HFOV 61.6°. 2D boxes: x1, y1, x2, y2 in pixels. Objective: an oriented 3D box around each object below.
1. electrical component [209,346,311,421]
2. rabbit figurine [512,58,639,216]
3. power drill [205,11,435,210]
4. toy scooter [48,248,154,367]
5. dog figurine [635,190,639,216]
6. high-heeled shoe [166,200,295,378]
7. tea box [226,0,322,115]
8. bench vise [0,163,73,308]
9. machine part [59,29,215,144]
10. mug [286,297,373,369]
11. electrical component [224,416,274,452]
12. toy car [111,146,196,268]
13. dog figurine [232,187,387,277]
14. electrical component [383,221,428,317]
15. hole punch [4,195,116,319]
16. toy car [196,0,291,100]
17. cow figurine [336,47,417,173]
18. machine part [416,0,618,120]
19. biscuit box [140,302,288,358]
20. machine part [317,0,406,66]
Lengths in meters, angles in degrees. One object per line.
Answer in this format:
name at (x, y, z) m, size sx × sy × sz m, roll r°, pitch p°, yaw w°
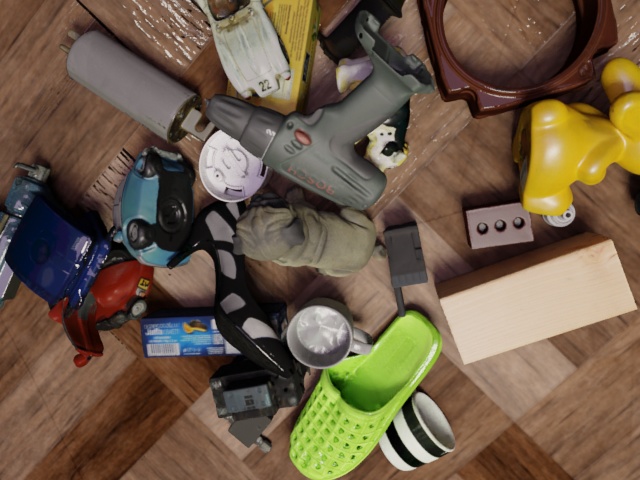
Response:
electrical component at (-0.079, 0.188, 0.718) m, size 0.115 × 0.134 × 0.058 m, roll -14°, pitch 95°, yaw 8°
rabbit figurine at (0.316, -0.118, 0.603) m, size 0.173 × 0.122 × 0.162 m, roll 5°, pitch 138°, yaw 9°
power drill at (0.007, -0.147, 0.603) m, size 0.232 × 0.086 × 0.207 m, roll 36°, pitch 118°, yaw -13°
toy scooter at (-0.309, 0.099, 0.758) m, size 0.184 × 0.075 × 0.135 m, roll -25°, pitch 61°, yaw 16°
dog figurine at (0.477, -0.011, 0.622) m, size 0.192 × 0.108 × 0.219 m, roll -9°, pitch 93°, yaw 11°
high-heeled shoe at (-0.086, 0.052, 0.700) m, size 0.249 × 0.086 × 0.145 m, roll 43°, pitch 63°, yaw 14°
tea box at (-0.061, -0.228, 0.698) m, size 0.098 × 0.068 × 0.169 m, roll 12°, pitch 97°, yaw 8°
bench vise at (-0.493, -0.027, 0.768) m, size 0.241 × 0.129 × 0.223 m, roll 21°, pitch 97°, yaw 2°
machine part at (-0.250, -0.206, 0.727) m, size 0.243 × 0.079 × 0.079 m, roll 34°, pitch 101°, yaw 3°
mug at (0.017, 0.115, 0.707) m, size 0.110 × 0.107 × 0.080 m, roll 13°, pitch 99°, yaw 4°
electrical component at (-0.100, 0.266, 0.787) m, size 0.094 × 0.021 × 0.063 m, roll 41°, pitch 100°, yaw 3°
toy car at (-0.234, -0.042, 0.734) m, size 0.103 × 0.109 × 0.161 m, roll -3°, pitch 88°, yaw 30°
dog figurine at (-0.004, 0.001, 0.655) m, size 0.172 × 0.190 × 0.121 m, roll 5°, pitch 98°, yaw 7°
electrical component at (0.114, 0.038, 0.699) m, size 0.048 × 0.075 × 0.119 m, roll -11°, pitch 91°, yaw 11°
hole punch at (-0.342, 0.014, 0.704) m, size 0.116 × 0.092 × 0.142 m, roll 40°, pitch 100°, yaw 43°
toy car at (-0.099, -0.265, 0.637) m, size 0.073 × 0.056 × 0.201 m, roll -23°, pitch 91°, yaw 12°
cow figurine at (0.081, -0.150, 0.678) m, size 0.098 × 0.068 × 0.167 m, roll -10°, pitch 112°, yaw 13°
machine part at (0.229, -0.260, 0.640) m, size 0.202 × 0.087 × 0.200 m, roll -14°, pitch 94°, yaw 9°
biscuit box at (-0.147, 0.127, 0.758) m, size 0.203 × 0.063 × 0.059 m, roll -3°, pitch 97°, yaw 10°
machine part at (0.057, -0.284, 0.678) m, size 0.139 × 0.039 × 0.084 m, roll -44°, pitch 56°, yaw 17°
